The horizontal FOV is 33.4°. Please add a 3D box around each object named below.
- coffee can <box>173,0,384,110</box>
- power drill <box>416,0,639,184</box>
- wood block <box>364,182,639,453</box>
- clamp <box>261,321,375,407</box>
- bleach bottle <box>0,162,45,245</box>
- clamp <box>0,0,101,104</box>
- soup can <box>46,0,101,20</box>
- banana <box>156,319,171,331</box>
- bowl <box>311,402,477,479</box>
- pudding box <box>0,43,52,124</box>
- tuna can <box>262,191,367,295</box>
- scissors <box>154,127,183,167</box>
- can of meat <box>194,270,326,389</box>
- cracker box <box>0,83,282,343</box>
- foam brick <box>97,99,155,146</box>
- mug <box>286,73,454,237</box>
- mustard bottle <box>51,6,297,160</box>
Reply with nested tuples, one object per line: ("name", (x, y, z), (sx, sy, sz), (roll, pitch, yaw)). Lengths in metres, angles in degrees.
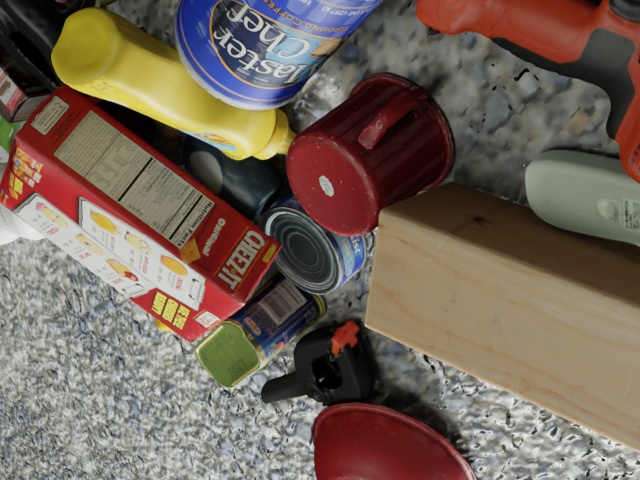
("coffee can", (-0.022, -0.160, 0.679), (0.103, 0.102, 0.141), (51, 144, -1))
("power drill", (0.147, -0.133, 0.559), (0.188, 0.057, 0.185), (36, 142, 20))
("wood block", (0.141, 0.042, 0.675), (0.206, 0.090, 0.090), (23, 119, 34))
("clamp", (0.014, 0.137, 0.956), (0.120, 0.039, 0.172), (34, 145, 4))
("bleach bottle", (-0.334, -0.031, 1.060), (0.251, 0.068, 0.102), (6, 126, 41))
("clamp", (-0.234, -0.182, 0.812), (0.210, 0.036, 0.165), (51, 156, -24))
("soup can", (-0.241, -0.218, 0.894), (0.102, 0.068, 0.068), (27, 138, 30))
("banana", (-0.133, 0.029, 1.020), (0.070, 0.037, 0.198), (33, 141, 28))
("bowl", (0.055, 0.216, 0.935), (0.162, 0.055, 0.162), (19, 139, 17))
("pudding box", (-0.247, -0.150, 0.918), (0.090, 0.113, 0.039), (47, 124, 10))
("tuna can", (-0.006, 0.001, 0.860), (0.086, 0.033, 0.086), (28, 138, 28))
("scissors", (-0.206, -0.106, 0.995), (0.202, 0.016, 0.096), (33, 135, 22))
("can of meat", (-0.054, 0.079, 0.938), (0.057, 0.083, 0.102), (49, 144, 2))
("cracker box", (-0.154, -0.017, 0.877), (0.213, 0.072, 0.164), (37, 155, -8))
("foam brick", (-0.175, -0.115, 0.914), (0.053, 0.051, 0.078), (27, 125, 26))
("mug", (0.036, -0.061, 0.721), (0.093, 0.081, 0.117), (47, 144, 5))
("mustard bottle", (-0.091, -0.102, 0.771), (0.191, 0.058, 0.096), (23, -179, -39))
